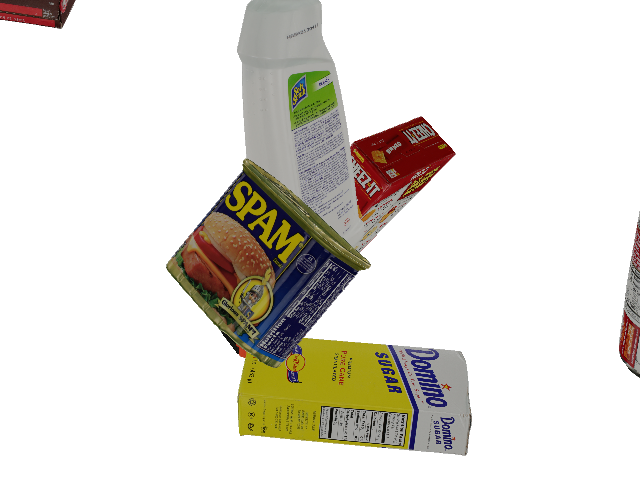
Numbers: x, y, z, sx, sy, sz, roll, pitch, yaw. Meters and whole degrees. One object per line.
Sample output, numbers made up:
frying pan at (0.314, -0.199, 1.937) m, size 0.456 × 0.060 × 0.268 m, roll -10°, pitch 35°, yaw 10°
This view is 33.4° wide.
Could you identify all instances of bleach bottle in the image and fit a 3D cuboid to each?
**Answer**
bleach bottle at (-0.017, -0.100, 0.854) m, size 0.068 × 0.251 × 0.102 m, roll 17°, pitch 36°, yaw 32°

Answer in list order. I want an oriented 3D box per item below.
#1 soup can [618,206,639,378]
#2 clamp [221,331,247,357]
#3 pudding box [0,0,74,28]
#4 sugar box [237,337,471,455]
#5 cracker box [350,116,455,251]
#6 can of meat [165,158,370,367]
soup can at (0.196, 0.021, 0.559) m, size 0.068 × 0.102 × 0.068 m, roll 1°, pitch 25°, yaw -1°
clamp at (-0.061, 0.064, 1.041) m, size 0.120 × 0.039 × 0.171 m, roll 1°, pitch 17°, yaw 21°
pudding box at (-0.245, -0.220, 0.878) m, size 0.090 × 0.039 × 0.113 m, roll 8°, pitch 36°, yaw -4°
sugar box at (0.027, 0.118, 0.837) m, size 0.176 × 0.048 × 0.093 m, roll 2°, pitch 27°, yaw 2°
cracker box at (0.038, -0.041, 1.256) m, size 0.214 × 0.072 × 0.163 m, roll -48°, pitch -12°, yaw 35°
can of meat at (-0.034, 0.014, 0.642) m, size 0.102 × 0.084 × 0.057 m, roll 44°, pitch 7°, yaw 38°
